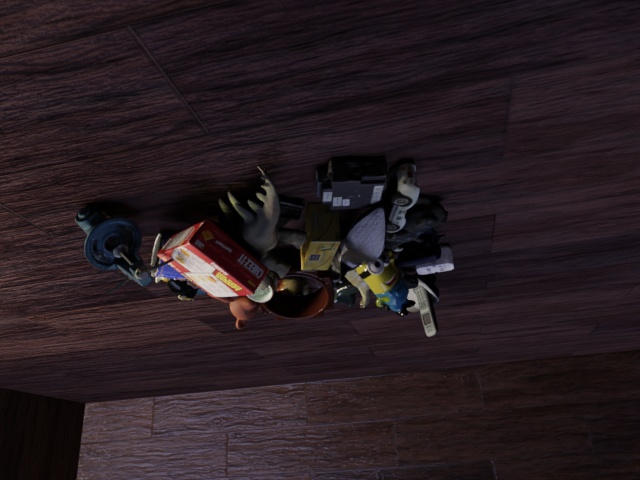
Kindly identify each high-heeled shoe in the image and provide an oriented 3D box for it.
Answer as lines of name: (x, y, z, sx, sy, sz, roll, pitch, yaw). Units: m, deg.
high-heeled shoe: (0.092, -0.010, 1.167, 0.086, 0.145, 0.248, 26, 127, -6)

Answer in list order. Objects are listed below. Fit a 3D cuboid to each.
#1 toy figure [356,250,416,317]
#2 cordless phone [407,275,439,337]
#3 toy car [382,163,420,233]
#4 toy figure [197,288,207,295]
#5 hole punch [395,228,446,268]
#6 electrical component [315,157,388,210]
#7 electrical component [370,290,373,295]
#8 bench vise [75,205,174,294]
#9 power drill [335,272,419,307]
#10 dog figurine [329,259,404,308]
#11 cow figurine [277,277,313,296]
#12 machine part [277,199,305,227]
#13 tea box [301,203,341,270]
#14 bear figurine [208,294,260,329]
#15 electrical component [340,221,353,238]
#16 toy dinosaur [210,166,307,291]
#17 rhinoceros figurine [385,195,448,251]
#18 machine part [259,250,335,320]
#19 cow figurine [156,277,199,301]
toy figure: (0.152, 0.102, 1.288, 0.089, 0.082, 0.180, -22, 110, 35)
cordless phone: (0.305, 0.211, 1.629, 0.089, 0.184, 0.146, 5, 154, -29)
toy car: (0.158, -0.081, 1.090, 0.056, 0.073, 0.201, -1, 156, -4)
toy figure: (-0.285, 0.114, 1.492, 0.155, 0.058, 0.064, -12, 161, 7)
hole punch: (0.241, 0.027, 1.333, 0.142, 0.092, 0.115, -17, 157, 19)
electrical component: (0.058, -0.108, 1.039, 0.134, 0.058, 0.114, -1, 154, -4)
electrical component: (0.180, 0.152, 1.678, 0.063, 0.021, 0.094, -3, 155, -1)
bench vise: (-0.414, 0.037, 1.134, 0.129, 0.241, 0.223, -35, 135, -26)
power drill: (0.143, 0.133, 1.562, 0.232, 0.086, 0.207, 18, 152, -37)
dog figurine: (0.115, 0.055, 1.378, 0.121, 0.172, 0.190, -23, 110, 42)
cow figurine: (-0.067, 0.168, 1.615, 0.127, 0.085, 0.194, 3, 155, -1)
machine part: (-0.089, -0.050, 1.176, 0.084, 0.039, 0.139, 4, 154, -28)
tea box: (-0.002, -0.004, 1.215, 0.068, 0.098, 0.169, 0, 154, -8)
bear figurine: (-0.214, 0.136, 1.405, 0.132, 0.120, 0.195, -10, 122, 48)
electrical component: (0.092, -0.009, 1.286, 0.078, 0.045, 0.102, 11, 168, 43)
toy dinosaur: (-0.138, -0.007, 1.116, 0.198, 0.105, 0.471, 29, 147, -11)
rhinoceros figurine: (0.202, -0.035, 1.214, 0.112, 0.073, 0.190, 4, 155, -35)
machine part: (-0.065, 0.123, 1.425, 0.201, 0.087, 0.201, -4, 135, 3)
cow figurine: (-0.375, 0.099, 1.396, 0.068, 0.098, 0.167, -6, 157, 20)
